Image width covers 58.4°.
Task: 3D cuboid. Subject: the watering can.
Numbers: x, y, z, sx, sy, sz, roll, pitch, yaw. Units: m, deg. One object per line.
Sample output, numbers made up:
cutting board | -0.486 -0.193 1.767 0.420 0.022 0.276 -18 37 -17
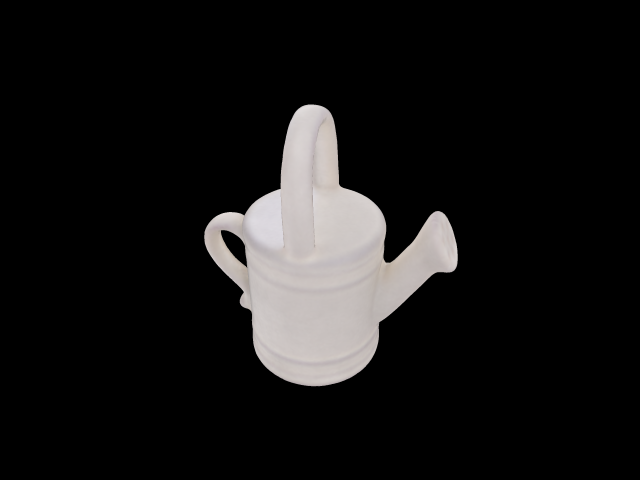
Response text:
watering can | 0.004 0.000 0.402 0.173 0.194 0.100 -5 36 -6
